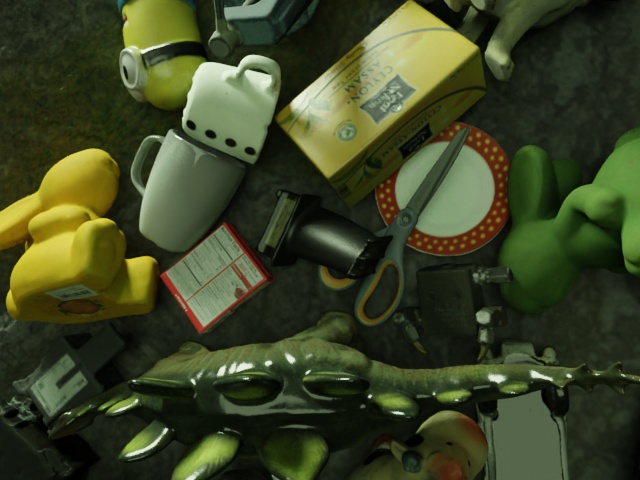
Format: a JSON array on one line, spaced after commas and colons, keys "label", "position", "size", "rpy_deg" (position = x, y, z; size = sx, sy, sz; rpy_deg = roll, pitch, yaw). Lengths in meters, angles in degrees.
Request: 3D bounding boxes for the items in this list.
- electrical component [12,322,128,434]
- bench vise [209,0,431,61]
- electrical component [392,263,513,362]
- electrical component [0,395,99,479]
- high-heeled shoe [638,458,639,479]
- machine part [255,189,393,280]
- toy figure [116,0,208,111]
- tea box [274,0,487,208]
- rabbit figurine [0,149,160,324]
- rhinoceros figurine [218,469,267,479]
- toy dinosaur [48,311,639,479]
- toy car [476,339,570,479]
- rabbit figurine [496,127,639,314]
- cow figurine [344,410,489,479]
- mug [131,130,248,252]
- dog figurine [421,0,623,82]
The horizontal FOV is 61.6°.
[{"label": "electrical component", "position": [-0.237, 0.130, 0.539], "size": [0.119, 0.047, 0.075], "rpy_deg": [-46, 80, 2]}, {"label": "bench vise", "position": [-0.022, -0.239, 0.487], "size": [0.224, 0.128, 0.240], "rpy_deg": [9, 51, 17]}, {"label": "electrical component", "position": [0.116, 0.061, 0.472], "size": [0.102, 0.045, 0.078], "rpy_deg": [1, 100, 37]}, {"label": "electrical component", "position": [-0.307, 0.242, 0.534], "size": [0.115, 0.058, 0.134], "rpy_deg": [33, 89, 13]}, {"label": "high-heeled shoe", "position": [0.249, 0.246, 0.453], "size": [0.145, 0.086, 0.249], "rpy_deg": [-13, 61, 38]}, {"label": "machine part", "position": [-0.001, -0.002, 0.503], "size": [0.139, 0.039, 0.084], "rpy_deg": [18, 80, 38]}, {"label": "toy figure", "position": [-0.161, -0.223, 0.550], "size": [0.089, 0.082, 0.180], "rpy_deg": [-5, 81, 10]}, {"label": "tea box", "position": [0.055, -0.125, 0.497], "size": [0.169, 0.068, 0.098], "rpy_deg": [-41, 59, 1]}, {"label": "rabbit figurine", "position": [-0.244, -0.007, 0.538], "size": [0.162, 0.121, 0.173], "rpy_deg": [-14, 66, 18]}, {"label": "rhinoceros figurine", "position": [-0.083, 0.297, 0.468], "size": [0.073, 0.112, 0.190], "rpy_deg": [15, 100, 39]}, {"label": "toy dinosaur", "position": [-0.019, 0.125, 0.428], "size": [0.472, 0.198, 0.105], "rpy_deg": [-12, 88, 10]}, {"label": "toy car", "position": [0.175, 0.187, 0.459], "size": [0.074, 0.056, 0.201], "rpy_deg": [-3, 77, 13]}, {"label": "rabbit figurine", "position": [0.212, -0.009, 0.442], "size": [0.170, 0.121, 0.159], "rpy_deg": [-36, 59, 36]}, {"label": "cow figurine", "position": [0.057, 0.215, 0.442], "size": [0.195, 0.127, 0.085], "rpy_deg": [-45, 82, 5]}, {"label": "mug", "position": [-0.142, -0.048, 0.529], "size": [0.110, 0.081, 0.107], "rpy_deg": [27, 97, 7]}, {"label": "dog figurine", "position": [0.187, -0.255, 0.458], "size": [0.190, 0.172, 0.121], "rpy_deg": [-37, 44, 3]}]
